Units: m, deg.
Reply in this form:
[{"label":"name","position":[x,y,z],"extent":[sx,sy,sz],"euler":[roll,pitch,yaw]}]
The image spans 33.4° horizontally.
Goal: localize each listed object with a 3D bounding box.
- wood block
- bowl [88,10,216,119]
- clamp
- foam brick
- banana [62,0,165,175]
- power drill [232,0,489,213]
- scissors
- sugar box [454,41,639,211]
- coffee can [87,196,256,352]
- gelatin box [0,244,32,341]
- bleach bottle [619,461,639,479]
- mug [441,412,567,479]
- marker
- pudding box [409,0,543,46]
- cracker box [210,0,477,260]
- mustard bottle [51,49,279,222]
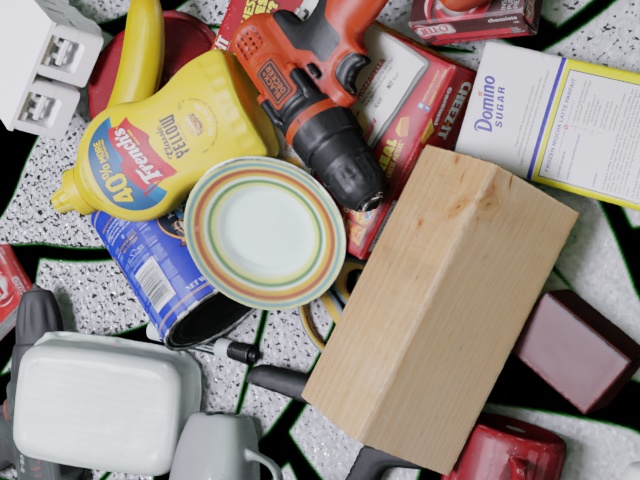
[{"label":"wood block","position":[0.083,0.048,0.760],"extent":[0.090,0.090,0.206],"euler":[27,92,60]},{"label":"bowl","position":[-0.159,-0.133,0.973],"extent":[0.162,0.055,0.162],"euler":[0,91,32]},{"label":"clamp","position":[0.039,0.140,0.859],"extent":[0.210,0.036,0.164],"euler":[-35,79,27]},{"label":"foam brick","position":[0.184,0.078,0.762],"extent":[0.078,0.052,0.051],"euler":[42,111,26]},{"label":"banana","position":[-0.173,-0.124,0.926],"extent":[0.070,0.037,0.198],"euler":[36,108,26]},{"label":"power drill","position":[0.035,-0.138,0.764],"extent":[0.188,0.057,0.184],"euler":[-44,66,24]},{"label":"scissors","position":[-0.006,0.001,0.901],"extent":[0.096,0.016,0.202],"euler":[-29,76,27]},{"label":"sugar box","position":[0.191,-0.078,0.760],"extent":[0.176,0.048,0.093],"euler":[21,100,34]},{"label":"coffee can","position":[-0.123,0.010,0.924],"extent":[0.103,0.102,0.140],"euler":[-44,69,24]},{"label":"gelatin box","position":[-0.337,0.058,1.101],"extent":[0.089,0.030,0.073],"euler":[-42,70,26]},{"label":"bleach bottle","position":[0.237,0.256,0.725],"extent":[0.103,0.068,0.251],"euler":[8,92,31]},{"label":"mug","position":[0.130,0.175,0.763],"extent":[0.093,0.117,0.081],"euler":[14,93,4]},{"label":"marker","position":[-0.105,0.092,0.962],"extent":[0.121,0.020,0.020],"euler":[10,96,32]},{"label":"pudding box","position":[0.120,-0.202,0.787],"extent":[0.090,0.039,0.113],"euler":[0,67,31]},{"label":"cracker box","position":[0.003,-0.105,0.863],"extent":[0.214,0.072,0.164],"euler":[33,106,29]},{"label":"mustard bottle","position":[-0.134,-0.069,0.850],"extent":[0.192,0.058,0.096],"euler":[-25,90,18]}]
